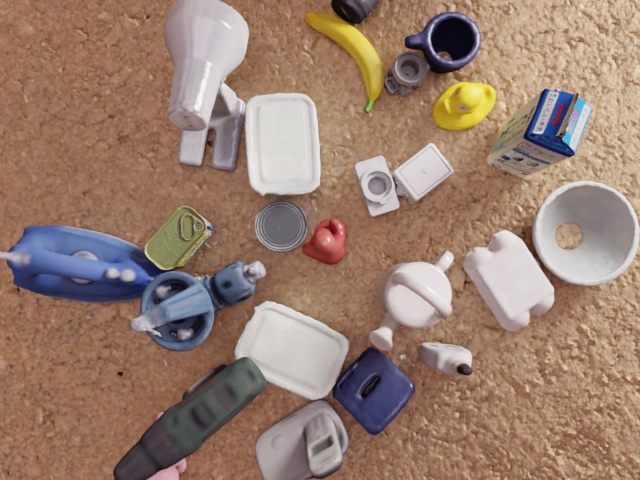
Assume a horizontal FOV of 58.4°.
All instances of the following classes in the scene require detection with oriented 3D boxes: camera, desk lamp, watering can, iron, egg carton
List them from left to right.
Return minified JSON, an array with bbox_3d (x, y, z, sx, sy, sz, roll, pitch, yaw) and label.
[{"bbox_3d":[-0.357,0.043,0.884,0.258,0.119,0.141,9,-3,0],"label":"iron"},{"bbox_3d":[-0.171,-0.226,0.865,0.118,0.203,0.213,7,-3,0],"label":"desk lamp"},{"bbox_3d":[0.063,-0.440,0.936,0.143,0.137,0.101,32,-3,2],"label":"camera"},{"bbox_3d":[0.142,0.090,0.859,0.101,0.173,0.194,18,-3,1],"label":"watering can"},{"bbox_3d":[0.305,0.065,0.924,0.107,0.150,0.069,-33,-3,-2],"label":"egg carton"}]

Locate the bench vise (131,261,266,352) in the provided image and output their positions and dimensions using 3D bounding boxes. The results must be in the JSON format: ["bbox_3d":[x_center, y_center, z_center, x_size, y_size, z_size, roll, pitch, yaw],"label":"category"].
[{"bbox_3d":[-0.189,0.080,0.844,0.121,0.207,0.219,45,-3,2],"label":"bench vise"}]

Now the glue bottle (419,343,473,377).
[{"bbox_3d":[0.200,0.185,0.865,0.078,0.037,0.173,7,-3,0],"label":"glue bottle"}]

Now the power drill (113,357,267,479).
[{"bbox_3d":[-0.176,0.254,0.840,0.229,0.075,0.208,-39,-3,-2],"label":"power drill"}]

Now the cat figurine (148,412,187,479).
[{"bbox_3d":[-0.245,0.342,0.879,0.067,0.128,0.117,4,-3,0],"label":"cat figurine"}]

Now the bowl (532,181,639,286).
[{"bbox_3d":[0.416,-0.008,0.927,0.167,0.167,0.074,0,-3,0],"label":"bowl"}]

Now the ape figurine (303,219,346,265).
[{"bbox_3d":[0.008,0.003,0.914,0.078,0.076,0.092,-22,-3,-1],"label":"ape figurine"}]

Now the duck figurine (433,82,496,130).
[{"bbox_3d":[0.240,-0.227,0.932,0.104,0.077,0.086,-21,-3,-1],"label":"duck figurine"}]

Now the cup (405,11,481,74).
[{"bbox_3d":[0.191,-0.309,0.932,0.117,0.092,0.095,-1,-3,0],"label":"cup"}]

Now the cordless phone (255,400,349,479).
[{"bbox_3d":[-0.027,0.320,0.849,0.147,0.094,0.185,-34,-3,-2],"label":"cordless phone"}]

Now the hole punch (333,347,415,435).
[{"bbox_3d":[0.081,0.236,0.902,0.101,0.109,0.091,41,-3,2],"label":"hole punch"}]
